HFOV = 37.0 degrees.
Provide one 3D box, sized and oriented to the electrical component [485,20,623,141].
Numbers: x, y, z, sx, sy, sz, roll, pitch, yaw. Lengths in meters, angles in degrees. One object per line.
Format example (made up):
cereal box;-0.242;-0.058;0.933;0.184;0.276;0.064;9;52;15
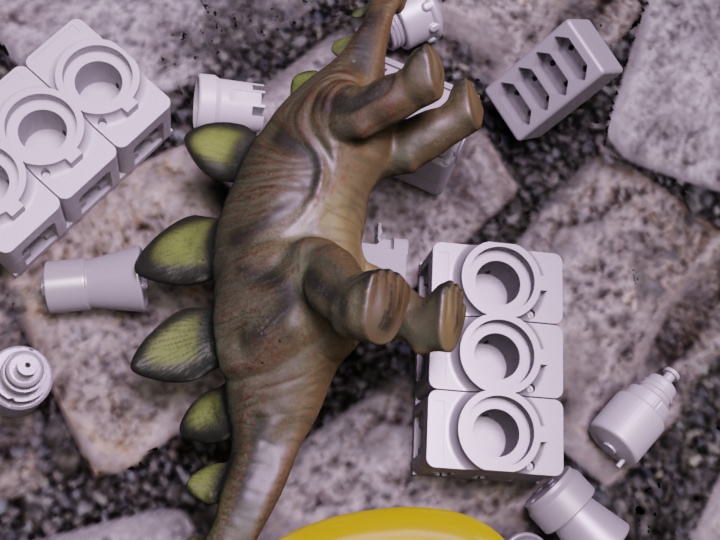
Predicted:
electrical component;0.150;-0.140;0.793;0.076;0.083;0.047;-18;73;-54

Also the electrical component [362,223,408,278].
electrical component;0.000;0.000;0.737;0.064;0.042;0.081;7;73;-9

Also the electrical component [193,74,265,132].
electrical component;-0.093;-0.116;0.758;0.046;0.040;0.040;3;73;-15

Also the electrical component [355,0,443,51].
electrical component;0.027;-0.183;0.796;0.062;0.048;0.048;-28;80;-9

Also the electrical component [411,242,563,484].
electrical component;0.086;0.062;0.722;0.089;0.061;0.150;6;73;-8

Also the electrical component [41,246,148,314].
electrical component;-0.175;0.009;0.706;0.065;0.044;0.044;-5;74;-6

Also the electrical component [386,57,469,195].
electrical component;0.029;-0.103;0.767;0.096;0.061;0.061;24;71;6

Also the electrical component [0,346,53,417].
electrical component;-0.211;0.067;0.666;0.040;0.078;0.040;7;71;-22

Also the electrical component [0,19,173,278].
electrical component;-0.209;-0.083;0.716;0.089;0.061;0.150;42;71;4

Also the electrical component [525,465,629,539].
electrical component;0.143;0.163;0.710;0.045;0.045;0.055;-41;83;-18

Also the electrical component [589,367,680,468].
electrical component;0.192;0.098;0.740;0.040;0.040;0.078;44;71;5
